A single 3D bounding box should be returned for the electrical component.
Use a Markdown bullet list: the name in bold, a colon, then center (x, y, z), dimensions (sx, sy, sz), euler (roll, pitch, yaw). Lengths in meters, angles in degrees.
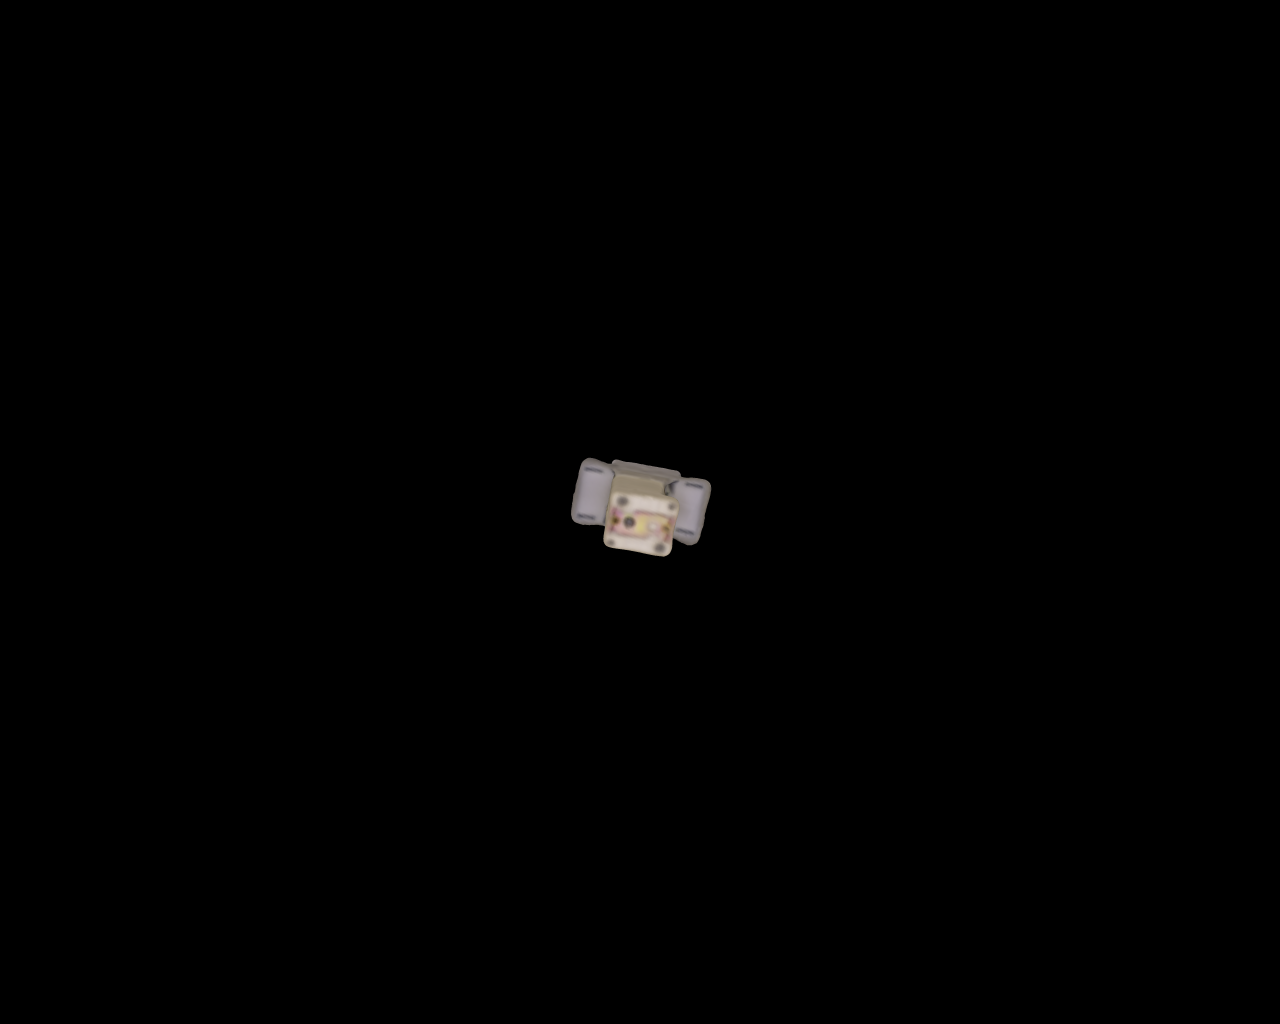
- **electrical component**: center (0.001, -0.003, 0.650), dimensions (0.081, 0.042, 0.064), euler (10, 20, -3)
